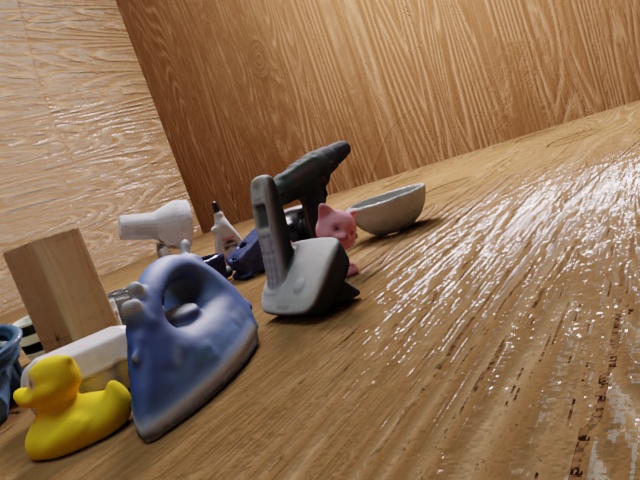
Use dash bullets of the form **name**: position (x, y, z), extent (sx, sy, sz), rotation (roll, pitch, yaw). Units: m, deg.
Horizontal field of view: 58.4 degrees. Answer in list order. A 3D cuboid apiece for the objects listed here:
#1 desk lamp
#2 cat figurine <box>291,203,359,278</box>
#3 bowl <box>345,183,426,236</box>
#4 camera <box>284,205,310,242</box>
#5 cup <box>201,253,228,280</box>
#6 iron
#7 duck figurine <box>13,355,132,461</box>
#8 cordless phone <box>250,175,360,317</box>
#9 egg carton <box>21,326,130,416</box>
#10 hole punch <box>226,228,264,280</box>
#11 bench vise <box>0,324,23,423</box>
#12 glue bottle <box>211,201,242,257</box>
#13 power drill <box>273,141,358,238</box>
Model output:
- **desk lamp**: position (-0.388, 0.023, 1.392), extent (0.204, 0.213, 0.117), rotation (-23, 8, -25)
- **cat figurine**: position (0.008, 0.003, 0.881), extent (0.128, 0.118, 0.067), rotation (-20, 7, -3)
- **bowl**: position (0.139, -0.053, 1.136), extent (0.167, 0.075, 0.167), rotation (-19, 7, 3)
- **camera**: position (-0.036, -0.030, 1.320), extent (0.136, 0.101, 0.143), rotation (-14, 9, 34)
- **cup**: position (-0.194, 0.082, 0.906), extent (0.117, 0.095, 0.091), rotation (-19, 7, 2)
- **iron**: position (-0.152, 0.083, 0.595), extent (0.118, 0.141, 0.258), rotation (-18, 7, 7)
- **duck figurine**: position (-0.239, 0.150, 0.545), extent (0.104, 0.086, 0.077), rotation (-19, 7, 0)
- **cordless phone**: position (-0.037, 0.003, 0.726), extent (0.094, 0.185, 0.147), rotation (-24, 9, -35)
- **egg carton**: position (-0.266, 0.152, 0.666), extent (0.151, 0.069, 0.107), rotation (-24, 8, -33)
- **hole punch**: position (-0.150, 0.028, 1.220), extent (0.101, 0.091, 0.108), rotation (-22, 8, -24)
- **bench vise**: position (-0.472, 0.131, 0.758), extent (0.122, 0.220, 0.206), rotation (-25, 9, -37)
- **glue bottle**: position (-0.237, -0.014, 1.433), extent (0.078, 0.173, 0.037), rotation (-23, 8, -26)
- **power drill**: position (0.002, -0.089, 1.230), extent (0.230, 0.208, 0.075), rotation (-24, 9, -32)
